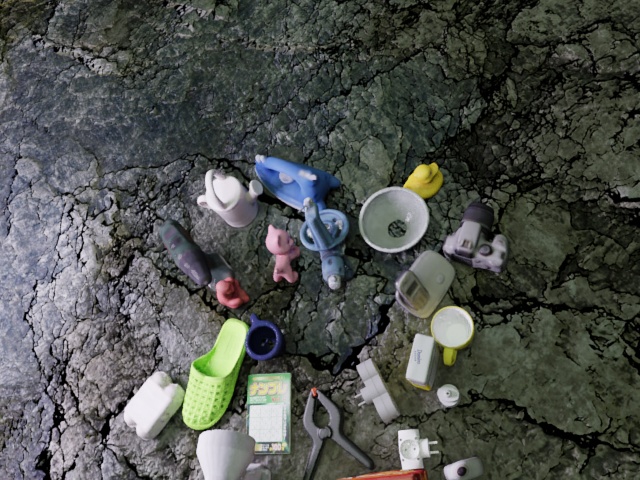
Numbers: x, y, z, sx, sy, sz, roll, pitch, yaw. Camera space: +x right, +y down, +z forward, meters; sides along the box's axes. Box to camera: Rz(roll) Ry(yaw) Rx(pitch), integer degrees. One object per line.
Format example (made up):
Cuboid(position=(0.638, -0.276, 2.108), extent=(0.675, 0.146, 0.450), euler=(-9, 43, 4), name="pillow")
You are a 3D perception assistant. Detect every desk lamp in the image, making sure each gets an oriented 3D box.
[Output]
Cuboid(position=(-0.179, 0.506, 1.195), extent=(0.117, 0.214, 0.203), euler=(-8, 68, 14), name="desk lamp")

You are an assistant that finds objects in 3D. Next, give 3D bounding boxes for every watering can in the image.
Cuboid(position=(-0.230, -0.116, 1.454), extent=(0.173, 0.194, 0.100), euler=(-29, 65, 5), name="watering can")

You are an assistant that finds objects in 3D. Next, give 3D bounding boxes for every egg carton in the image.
Cuboid(position=(-0.397, 0.400, 1.379), extent=(0.107, 0.069, 0.150), euler=(33, 82, 25), name="egg carton")

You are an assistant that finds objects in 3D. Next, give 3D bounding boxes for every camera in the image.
Cuboid(position=(0.362, -0.013, 1.291), extent=(0.142, 0.101, 0.137), euler=(16, 75, 21), name="camera")

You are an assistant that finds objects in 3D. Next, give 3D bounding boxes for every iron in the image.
Cuboid(position=(-0.085, -0.168, 1.459), extent=(0.257, 0.142, 0.119), euler=(23, 78, 23), name="iron")

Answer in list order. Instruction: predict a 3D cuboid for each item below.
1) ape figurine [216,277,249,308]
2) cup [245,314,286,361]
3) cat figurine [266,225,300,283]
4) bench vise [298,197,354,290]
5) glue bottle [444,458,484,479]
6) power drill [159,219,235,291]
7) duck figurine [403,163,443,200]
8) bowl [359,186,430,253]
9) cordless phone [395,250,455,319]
Cuboid(position=(-0.226, 0.127, 1.418), extent=(0.076, 0.092, 0.078), euler=(-7, 68, 14), name="ape figurine")
Cuboid(position=(-0.124, 0.233, 1.347), extent=(0.091, 0.095, 0.117), euler=(-31, 65, 4), name="cup")
Cuboid(position=(-0.097, 0.030, 1.402), extent=(0.067, 0.118, 0.128), euler=(-3, 69, 16), name="cat figurine")
Cuboid(position=(0.022, -0.001, 1.322), extent=(0.121, 0.220, 0.207), euler=(-31, 65, 3), name="bench vise")
Cuboid(position=(0.275, 0.446, 1.105), extent=(0.078, 0.173, 0.037), euler=(-20, 66, 9), name="glue bottle")
Cuboid(position=(-0.295, 0.052, 1.402), extent=(0.075, 0.209, 0.229), euler=(-44, 64, -2), name="power drill")
Cuboid(position=(0.246, -0.147, 1.384), extent=(0.104, 0.086, 0.077), euler=(-33, 64, 3), name="duck figurine")
Cuboid(position=(0.181, -0.039, 1.369), extent=(0.167, 0.075, 0.167), euler=(-6, 69, 15), name="bowl")
Cuboid(position=(0.222, 0.083, 1.250), extent=(0.094, 0.185, 0.148), euler=(29, 80, 24), name="cordless phone")
